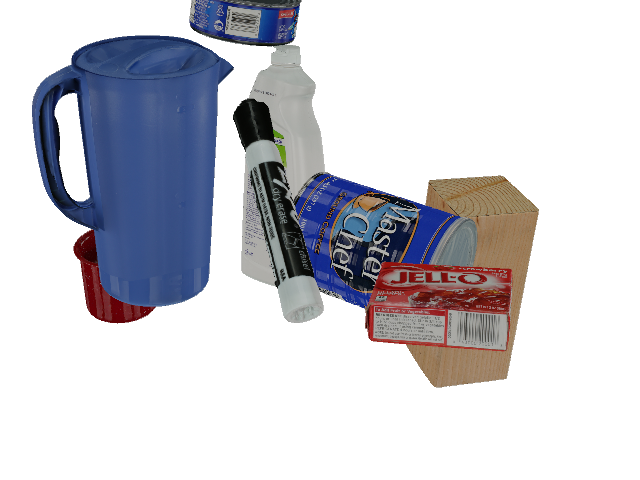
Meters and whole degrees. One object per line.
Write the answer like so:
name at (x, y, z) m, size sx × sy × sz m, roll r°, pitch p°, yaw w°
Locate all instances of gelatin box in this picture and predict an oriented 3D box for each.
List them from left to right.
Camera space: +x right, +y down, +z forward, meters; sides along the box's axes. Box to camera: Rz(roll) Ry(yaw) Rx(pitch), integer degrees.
gelatin box at (0.078, 0.040, 0.688) m, size 0.089 × 0.030 × 0.073 m, roll 4°, pitch 20°, yaw 11°

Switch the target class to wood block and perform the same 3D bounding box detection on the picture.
wood block at (0.158, 0.044, 1.142) m, size 0.090 × 0.206 × 0.090 m, roll -4°, pitch 29°, yaw -17°

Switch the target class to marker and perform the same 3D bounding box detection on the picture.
marker at (-0.022, -0.018, 0.513) m, size 0.020 × 0.121 × 0.020 m, roll -12°, pitch -28°, yaw -7°

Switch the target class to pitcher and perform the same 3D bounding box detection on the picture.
pitcher at (-0.170, -0.062, 1.004) m, size 0.149 × 0.243 × 0.144 m, roll 9°, pitch 27°, yaw 12°

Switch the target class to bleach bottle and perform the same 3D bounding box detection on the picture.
bleach bottle at (-0.034, -0.079, 1.131) m, size 0.103 × 0.251 × 0.067 m, roll 16°, pitch 21°, yaw 37°

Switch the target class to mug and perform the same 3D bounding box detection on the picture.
mug at (-0.233, 0.034, 1.199) m, size 0.117 × 0.081 × 0.093 m, roll 24°, pitch 39°, yaw 34°

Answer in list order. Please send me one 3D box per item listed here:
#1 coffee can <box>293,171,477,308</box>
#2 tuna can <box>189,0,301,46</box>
coffee can at (0.050, 0.010, 0.915) m, size 0.140 × 0.103 × 0.102 m, roll 20°, pitch 8°, yaw 24°
tuna can at (-0.059, -0.178, 0.835) m, size 0.086 × 0.034 × 0.086 m, roll 8°, pitch 22°, yaw -3°
